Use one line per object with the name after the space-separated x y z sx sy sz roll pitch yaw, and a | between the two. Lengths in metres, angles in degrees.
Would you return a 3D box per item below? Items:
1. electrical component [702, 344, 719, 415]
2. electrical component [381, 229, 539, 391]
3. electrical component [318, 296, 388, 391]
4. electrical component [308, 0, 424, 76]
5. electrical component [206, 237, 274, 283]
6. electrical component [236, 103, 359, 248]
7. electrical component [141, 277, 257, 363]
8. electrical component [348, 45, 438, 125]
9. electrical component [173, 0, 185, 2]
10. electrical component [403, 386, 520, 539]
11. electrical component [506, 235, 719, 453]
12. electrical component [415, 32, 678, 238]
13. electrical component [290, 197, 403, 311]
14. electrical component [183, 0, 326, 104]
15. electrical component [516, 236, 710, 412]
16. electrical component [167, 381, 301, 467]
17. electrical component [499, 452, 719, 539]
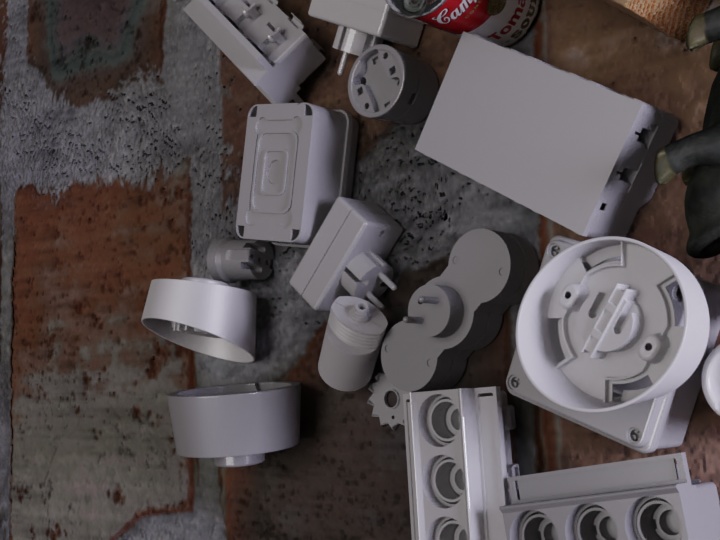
0.231 0.064 0.623 0.055 0.047 0.055 -5 82 40 | electrical component
0.059 0.030 0.757 0.138 0.074 0.052 -54 55 23 | electrical component
-0.005 0.051 0.807 0.043 0.043 0.081 56 152 29 | electrical component
0.001 -0.188 0.847 0.083 0.047 0.075 27 105 39 | electrical component
-0.102 -0.008 0.924 0.046 0.040 0.040 -1 85 35 | electrical component
-0.050 -0.076 0.873 0.078 0.057 0.113 6 89 41 | electrical component
-0.134 0.041 0.911 0.099 0.099 0.064 0 80 41 | electrical component
0.027 -0.139 0.820 0.055 0.047 0.055 -5 82 40 | electrical component
-0.137 -0.286 0.976 0.100 0.048 0.099 29 105 39 | electrical component
0.074 0.143 0.740 0.079 0.063 0.121 -10 79 39 | electrical component
0.161 0.045 0.680 0.109 0.056 0.108 22 100 40 | electrical component
0.124 -0.090 0.722 0.150 0.062 0.089 33 107 38 | electrical component
0.000 0.000 0.829 0.076 0.047 0.083 45 114 34 | electrical component
-0.088 -0.200 0.913 0.063 0.079 0.121 -43 57 3 | electrical component
0.145 0.031 0.613 0.099 0.064 0.099 -5 82 40 | electrical component
-0.099 0.125 0.866 0.108 0.108 0.060 -5 88 40 | electrical component
0.157 0.160 0.667 0.121 0.063 0.078 -18 74 38 | electrical component
